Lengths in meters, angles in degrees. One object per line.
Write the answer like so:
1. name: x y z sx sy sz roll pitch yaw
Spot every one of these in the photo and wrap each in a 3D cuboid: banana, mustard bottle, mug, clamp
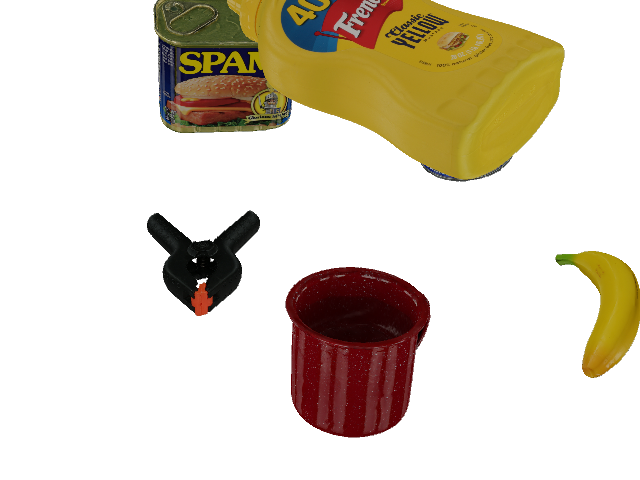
1. banana: 0.272 0.061 1.016 0.070 0.037 0.197 -28 23 19
2. mustard bottle: 0.025 -0.102 0.569 0.192 0.058 0.096 28 52 29
3. mug: 0.030 0.072 0.719 0.093 0.081 0.117 28 39 36
4. clamp: -0.111 0.016 1.098 0.120 0.039 0.171 -11 36 -8

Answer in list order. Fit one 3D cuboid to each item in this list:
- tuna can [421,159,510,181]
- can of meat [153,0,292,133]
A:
1. tuna can: 0.130 -0.093 0.960 0.086 0.034 0.086 -8 40 6
2. can of meat: -0.067 -0.125 0.761 0.102 0.057 0.084 -2 -43 -9
